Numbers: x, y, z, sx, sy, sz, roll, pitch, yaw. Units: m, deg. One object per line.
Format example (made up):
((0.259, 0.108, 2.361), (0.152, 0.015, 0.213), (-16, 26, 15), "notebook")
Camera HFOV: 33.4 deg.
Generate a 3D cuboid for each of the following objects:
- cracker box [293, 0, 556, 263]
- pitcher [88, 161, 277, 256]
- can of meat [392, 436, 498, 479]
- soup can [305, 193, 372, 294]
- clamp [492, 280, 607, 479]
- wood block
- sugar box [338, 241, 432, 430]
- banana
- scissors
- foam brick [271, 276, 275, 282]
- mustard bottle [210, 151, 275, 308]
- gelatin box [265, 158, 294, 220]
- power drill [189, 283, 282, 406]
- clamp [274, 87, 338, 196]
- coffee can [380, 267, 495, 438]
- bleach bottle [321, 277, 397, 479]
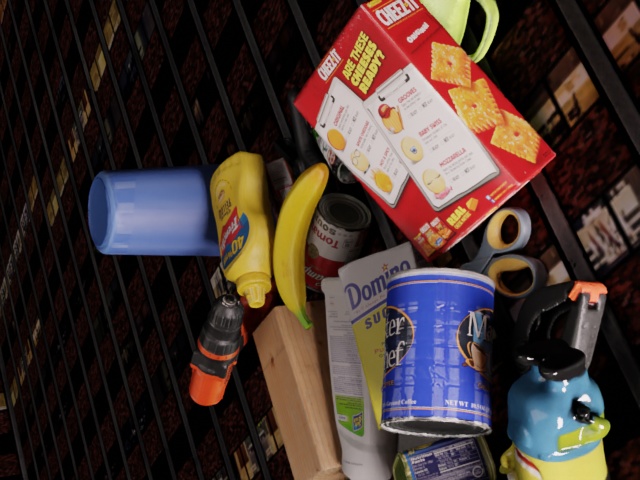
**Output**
((0.093, -0.107, 1.006), (0.214, 0.072, 0.164), (50, 144, 6), "cracker box")
((-0.181, -0.043, 1.421), (0.149, 0.242, 0.145), (-37, 59, 57), "pitcher")
((0.120, 0.229, 1.048), (0.102, 0.084, 0.057), (90, 163, -67), "can of meat")
((0.015, 0.004, 1.253), (0.068, 0.068, 0.102), (59, 141, 39), "soup can")
((0.192, 0.104, 0.976), (0.165, 0.036, 0.210), (-115, 37, -45), "clamp")
((-0.003, 0.186, 1.294), (0.091, 0.090, 0.206), (-51, 51, 53), "wood block")
((0.084, 0.098, 1.100), (0.093, 0.048, 0.176), (-22, 77, 27), "sugar box")
((-0.023, 0.000, 1.217), (0.070, 0.037, 0.198), (19, 115, 34), "banana")
((0.153, 0.013, 1.056), (0.202, 0.016, 0.096), (8, 100, 61), "scissors")
((-0.030, 0.020, 1.329), (0.051, 0.078, 0.053), (-36, 63, 55), "foam brick")
((-0.089, -0.005, 1.290), (0.096, 0.058, 0.191), (-46, 46, 44), "mustard bottle")
((-0.046, -0.051, 1.358), (0.073, 0.030, 0.089), (114, 136, -76), "gelatin box")
((-0.105, 0.101, 1.380), (0.057, 0.187, 0.185), (27, 130, 8), "power drill")
((-0.017, -0.091, 1.328), (0.120, 0.039, 0.171), (114, 141, -68), "clamp")
((0.110, 0.106, 0.991), (0.103, 0.102, 0.140), (-29, 53, 59), "coffee can")
((0.048, 0.167, 1.195), (0.103, 0.068, 0.251), (-6, 84, 61), "bleach bottle")
